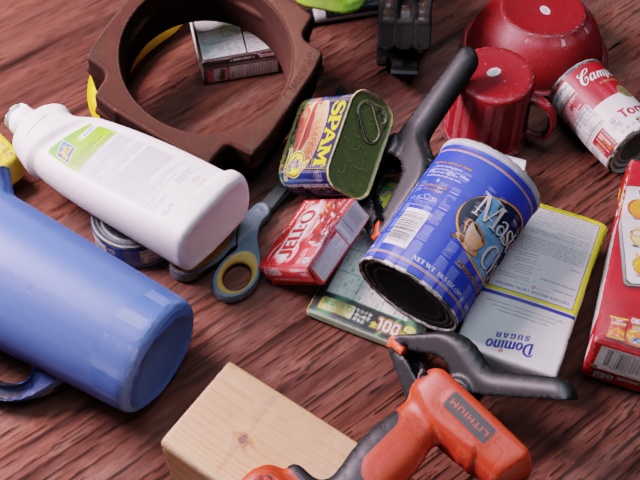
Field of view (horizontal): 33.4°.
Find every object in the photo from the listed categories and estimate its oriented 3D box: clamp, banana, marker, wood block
[{"bbox_3d":[0.065,-0.088,1.042,0.165,0.036,0.210,-5,60,39],"label":"clamp"},{"bbox_3d":[0.122,0.140,0.896,0.172,0.039,0.120,27,97,37],"label":"clamp"},{"bbox_3d":[-0.206,-0.188,1.155,0.069,0.037,0.197,23,57,-11],"label":"banana"},{"bbox_3d":[0.023,-0.259,1.211,0.121,0.020,0.020,-11,55,-7],"label":"marker"},{"bbox_3d":[-0.013,0.198,0.839,0.206,0.090,0.090,30,61,20],"label":"wood block"}]

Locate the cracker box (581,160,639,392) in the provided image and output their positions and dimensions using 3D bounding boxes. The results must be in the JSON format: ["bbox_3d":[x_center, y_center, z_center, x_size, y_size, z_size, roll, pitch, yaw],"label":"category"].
[{"bbox_3d":[0.337,0.044,0.958,0.164,0.072,0.213,16,55,10],"label":"cracker box"}]

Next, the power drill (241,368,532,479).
[{"bbox_3d":[0.058,0.192,0.750,0.187,0.057,0.185,-34,61,-20],"label":"power drill"}]

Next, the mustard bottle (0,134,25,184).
[{"bbox_3d":[-0.388,-0.040,1.034,0.096,0.058,0.191,34,61,23],"label":"mustard bottle"}]

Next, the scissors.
[{"bbox_3d":[-0.052,-0.009,1.034,0.201,0.016,0.096,-33,62,-21],"label":"scissors"}]

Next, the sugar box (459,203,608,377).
[{"bbox_3d":[0.192,0.048,0.972,0.093,0.048,0.176,18,60,16],"label":"sugar box"}]

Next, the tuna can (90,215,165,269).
[{"bbox_3d":[-0.177,-0.016,1.029,0.086,0.034,0.086,0,54,0],"label":"tuna can"}]

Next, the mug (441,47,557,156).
[{"bbox_3d":[0.184,-0.136,1.082,0.117,0.081,0.093,24,58,17],"label":"mug"}]

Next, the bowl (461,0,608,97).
[{"bbox_3d":[0.237,-0.228,1.156,0.162,0.055,0.162,1,50,-1],"label":"bowl"}]

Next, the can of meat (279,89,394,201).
[{"bbox_3d":[0.013,-0.090,1.025,0.084,0.057,0.102,3,71,51],"label":"can of meat"}]

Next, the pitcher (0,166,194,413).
[{"bbox_3d":[-0.241,0.059,0.930,0.243,0.149,0.144,27,43,15],"label":"pitcher"}]

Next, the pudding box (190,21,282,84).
[{"bbox_3d":[-0.096,-0.230,1.179,0.090,0.039,0.113,-11,55,-6],"label":"pudding box"}]

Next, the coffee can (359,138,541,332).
[{"bbox_3d":[0.115,-0.004,0.941,0.103,0.103,0.140,30,72,20],"label":"coffee can"}]

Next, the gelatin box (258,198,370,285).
[{"bbox_3d":[-0.007,0.001,0.991,0.073,0.030,0.089,0,47,50],"label":"gelatin box"}]

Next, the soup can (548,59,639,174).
[{"bbox_3d":[0.289,-0.125,1.081,0.068,0.068,0.102,-25,58,-16],"label":"soup can"}]

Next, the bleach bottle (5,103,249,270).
[{"bbox_3d":[-0.194,-0.070,1.008,0.251,0.068,0.102,30,59,22],"label":"bleach bottle"}]
